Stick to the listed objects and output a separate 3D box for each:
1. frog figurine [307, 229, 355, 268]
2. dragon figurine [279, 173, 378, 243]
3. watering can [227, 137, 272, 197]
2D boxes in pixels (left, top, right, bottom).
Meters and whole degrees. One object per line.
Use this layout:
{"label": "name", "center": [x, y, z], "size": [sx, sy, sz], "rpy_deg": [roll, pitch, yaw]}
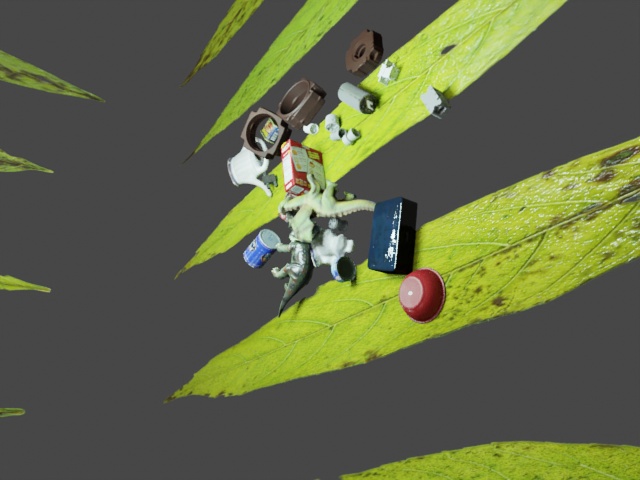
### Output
{"label": "frog figurine", "center": [0.047, 0.023, 1.804], "size": [0.159, 0.140, 0.121], "rpy_deg": [-16, -25, 10]}
{"label": "dragon figurine", "center": [0.005, -0.090, 1.795], "size": [0.414, 0.244, 0.120], "rpy_deg": [27, -9, 40]}
{"label": "watering can", "center": [-0.325, -0.320, 2.412], "size": [0.222, 0.354, 0.103], "rpy_deg": [-25, -30, 26]}
